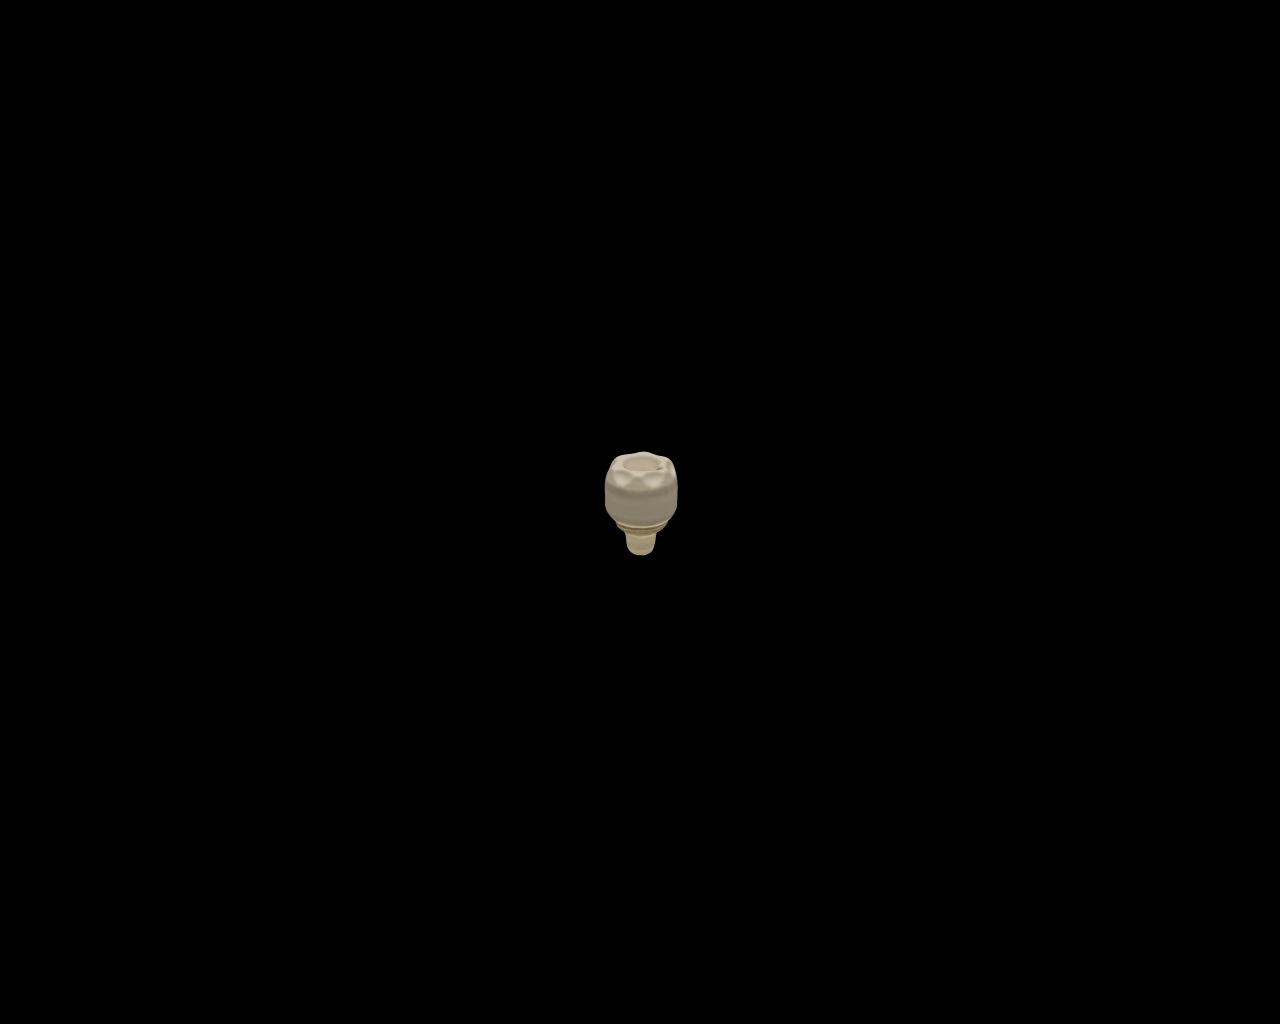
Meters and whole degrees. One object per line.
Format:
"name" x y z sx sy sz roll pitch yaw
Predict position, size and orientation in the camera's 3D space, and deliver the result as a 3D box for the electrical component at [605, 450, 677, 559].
"electrical component" 0.001 -0.003 0.650 0.043 0.062 0.043 0 26 0
